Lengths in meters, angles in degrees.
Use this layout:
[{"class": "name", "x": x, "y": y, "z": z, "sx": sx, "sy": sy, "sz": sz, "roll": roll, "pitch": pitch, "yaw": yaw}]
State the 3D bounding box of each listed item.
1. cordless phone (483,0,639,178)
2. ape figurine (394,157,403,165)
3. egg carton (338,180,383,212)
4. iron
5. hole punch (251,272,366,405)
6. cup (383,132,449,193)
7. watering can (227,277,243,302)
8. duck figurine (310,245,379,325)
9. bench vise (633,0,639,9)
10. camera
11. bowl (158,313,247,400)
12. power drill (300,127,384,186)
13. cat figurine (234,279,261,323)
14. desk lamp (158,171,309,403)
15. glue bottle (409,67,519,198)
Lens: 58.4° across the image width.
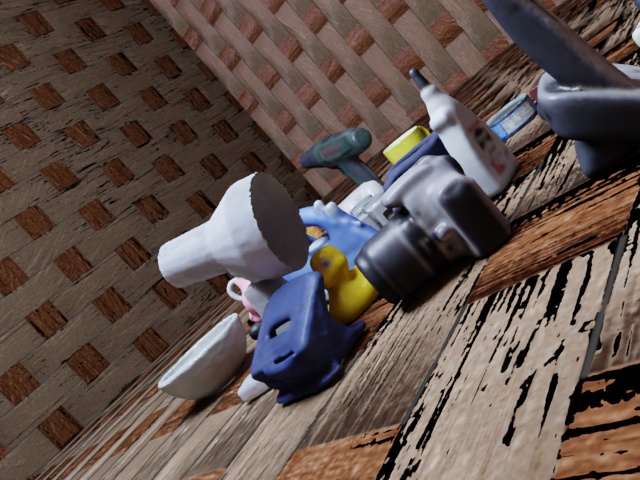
[{"class": "cordless phone", "x": 0.210, "y": -0.160, "z": 0.485, "sx": 0.094, "sy": 0.185, "sz": 0.148, "roll": -38, "pitch": 7, "yaw": 30}, {"class": "ape figurine", "x": 0.144, "y": -0.083, "z": 0.827, "sx": 0.076, "sy": 0.092, "sz": 0.077, "roll": -44, "pitch": 6, "yaw": -26}, {"class": "egg carton", "x": 0.094, "y": -0.073, "z": 1.215, "sx": 0.107, "sy": 0.069, "sz": 0.150, "roll": -42, "pitch": 6, "yaw": -3}, {"class": "iron", "x": 0.008, "y": 0.003, "z": 0.847, "sx": 0.119, "sy": 0.141, "sz": 0.258, "roll": -45, "pitch": 7, "yaw": -32}, {"class": "hole punch", "x": -0.023, "y": 0.098, "z": 0.582, "sx": 0.108, "sy": 0.091, "sz": 0.101, "roll": -36, "pitch": 8, "yaw": 43}, {"class": "cup", "x": 0.142, "y": -0.072, "z": 0.746, "sx": 0.118, "sy": 0.095, "sz": 0.091, "roll": -45, "pitch": 7, "yaw": -29}, {"class": "watering can", "x": -0.121, "y": 0.042, "z": 1.154, "sx": 0.173, "sy": 0.194, "sz": 0.100, "roll": -45, "pitch": 7, "yaw": -32}, {"class": "duck figurine", "x": 0.028, "y": 0.042, "z": 0.695, "sx": 0.077, "sy": 0.086, "sz": 0.105, "roll": -35, "pitch": 8, "yaw": 47}, {"class": "bench vise", "x": 0.461, "y": -0.445, "z": 0.782, "sx": 0.207, "sy": 0.220, "sz": 0.121, "roll": -42, "pitch": 6, "yaw": -7}, {"class": "camera", "x": 0.095, "y": -0.012, "z": 0.570, "sx": 0.137, "sy": 0.101, "sz": 0.143, "roll": -41, "pitch": 6, "yaw": 5}, {"class": "bowl", "x": -0.172, "y": 0.199, "z": 0.917, "sx": 0.167, "sy": 0.075, "sz": 0.167, "roll": -41, "pitch": 6, "yaw": 5}, {"class": "power drill", "x": 0.069, "y": -0.159, "z": 1.337, "sx": 0.076, "sy": 0.208, "sz": 0.229, "roll": -46, "pitch": 7, "yaw": -35}, {"class": "cat figurine", "x": -0.079, "y": 0.094, "z": 0.858, "sx": 0.067, "sy": 0.118, "sz": 0.127, "roll": -42, "pitch": 6, "yaw": -5}, {"class": "desk lamp", "x": -0.079, "y": 0.053, "z": 0.682, "sx": 0.203, "sy": 0.213, "sz": 0.118, "roll": -39, "pitch": 6, "yaw": 24}, {"class": "glue bottle", "x": 0.161, "y": -0.132, "z": 0.671, "sx": 0.037, "sy": 0.173, "sz": 0.078, "roll": -36, "pitch": 8, "yaw": 43}]
